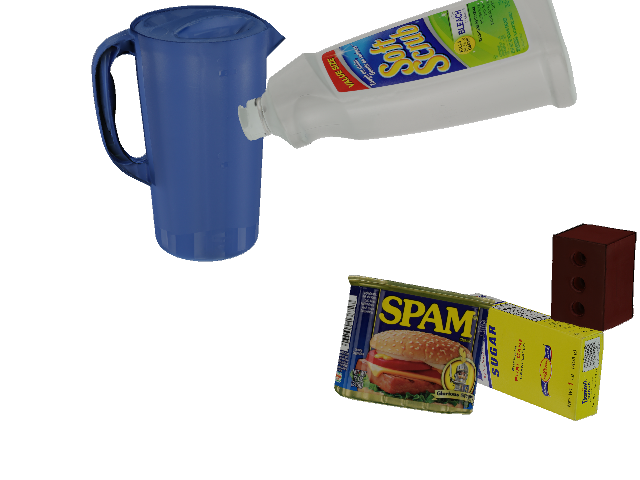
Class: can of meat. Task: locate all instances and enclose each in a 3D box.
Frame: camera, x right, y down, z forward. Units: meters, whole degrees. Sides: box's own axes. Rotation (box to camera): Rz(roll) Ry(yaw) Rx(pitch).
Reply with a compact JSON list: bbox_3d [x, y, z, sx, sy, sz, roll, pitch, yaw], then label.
[{"bbox_3d":[0.064,0.074,0.749,0.102,0.084,0.057,11,-4,-13],"label":"can of meat"}]

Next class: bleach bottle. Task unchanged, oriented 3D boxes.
[{"bbox_3d":[0.059,-0.119,0.815,0.251,0.102,0.068,-15,-36,12],"label":"bleach bottle"}]

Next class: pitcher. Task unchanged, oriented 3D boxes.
[{"bbox_3d":[-0.127,-0.105,1.067,0.149,0.243,0.144,13,29,23],"label":"pitcher"}]

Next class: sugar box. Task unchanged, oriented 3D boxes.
[{"bbox_3d":[0.220,0.123,1.158,0.048,0.093,0.177,-8,16,-42],"label":"sugar box"}]

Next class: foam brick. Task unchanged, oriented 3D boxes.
[{"bbox_3d":[0.230,0.030,0.900,0.053,0.078,0.051,12,22,42],"label":"foam brick"}]
